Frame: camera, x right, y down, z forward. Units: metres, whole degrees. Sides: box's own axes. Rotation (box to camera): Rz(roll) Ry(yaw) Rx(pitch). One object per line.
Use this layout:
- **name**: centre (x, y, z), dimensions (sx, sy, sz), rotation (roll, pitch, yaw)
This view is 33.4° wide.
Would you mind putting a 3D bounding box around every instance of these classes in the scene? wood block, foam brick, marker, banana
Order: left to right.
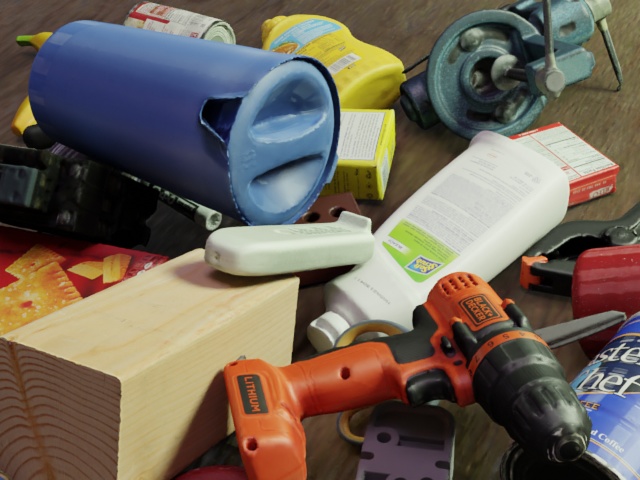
- **banana**: centre (-0.282, -0.169, 1.110), dimensions (0.069, 0.037, 0.198), rotation (-24, 37, 5)
- **wood block**: centre (-0.102, 0.081, 0.676), dimensions (0.090, 0.091, 0.205), rotation (15, 20, 23)
- **marker**: centre (-0.134, -0.040, 0.945), dimensions (0.121, 0.020, 0.020), rotation (29, 49, 34)
- **foam brick**: centre (-0.006, 0.001, 0.855), dimensions (0.078, 0.051, 0.053), rotation (-11, 39, -8)

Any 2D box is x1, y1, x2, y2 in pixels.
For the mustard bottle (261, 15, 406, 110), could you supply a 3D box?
- **mustard bottle**: centre (-0.004, -0.181, 1.078), dimensions (0.096, 0.058, 0.192), rotation (-34, 46, -14)

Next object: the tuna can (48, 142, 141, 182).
- **tuna can**: centre (-0.204, -0.061, 0.947), dimensions (0.086, 0.033, 0.086), rotation (-9, 50, 11)

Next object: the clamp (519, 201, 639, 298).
- **clamp**: centre (0.243, 0.013, 0.830), dimensions (0.171, 0.039, 0.120), rotation (-20, 36, -14)

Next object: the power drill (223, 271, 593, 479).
- **power drill**: centre (0.044, 0.094, 0.619), dimensions (0.187, 0.057, 0.184), rotation (-17, 23, -5)

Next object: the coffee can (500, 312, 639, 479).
- **coffee can**: centre (0.191, 0.120, 0.647), dimensions (0.103, 0.103, 0.140), rotation (27, 48, 33)

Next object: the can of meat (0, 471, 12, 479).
- **can of meat**: centre (-0.205, 0.186, 0.601), dimensions (0.057, 0.102, 0.083), rotation (11, 38, 19)

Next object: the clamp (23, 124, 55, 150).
- **clamp**: centre (-0.162, -0.134, 1.020), dimensions (0.210, 0.036, 0.164), rotation (2, 34, 34)

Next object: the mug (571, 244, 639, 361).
- **mug**: centre (0.231, 0.044, 0.753), dimensions (0.082, 0.093, 0.117), rotation (-6, -6, 30)

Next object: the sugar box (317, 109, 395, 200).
- **sugar box**: centre (-0.025, -0.080, 0.966), dimensions (0.176, 0.048, 0.093), rotation (2, 38, 13)

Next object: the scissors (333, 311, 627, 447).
- **scissors**: centre (0.093, 0.067, 0.718), dimensions (0.202, 0.016, 0.096), rotation (-32, 61, 5)

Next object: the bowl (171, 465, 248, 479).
- **bowl**: centre (-0.061, 0.186, 0.625), dimensions (0.162, 0.055, 0.162), rotation (-2, 38, 2)

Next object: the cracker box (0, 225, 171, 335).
- **cracker box**: centre (-0.232, 0.064, 0.780), dimensions (0.214, 0.072, 0.164), rotation (10, 40, 18)

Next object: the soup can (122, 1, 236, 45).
- **soup can**: centre (-0.148, -0.207, 1.116), dimensions (0.102, 0.068, 0.068), rotation (19, 44, 25)

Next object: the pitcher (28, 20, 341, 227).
- **pitcher**: centre (-0.108, -0.098, 0.852), dimensions (0.243, 0.149, 0.144), rotation (20, 47, 33)

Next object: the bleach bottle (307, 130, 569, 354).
- **bleach bottle**: centre (0.083, 0.008, 0.831), dimensions (0.250, 0.068, 0.103), rotation (-35, 50, -30)

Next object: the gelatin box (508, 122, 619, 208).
- **gelatin box**: centre (0.205, -0.064, 0.936), dimensions (0.073, 0.030, 0.089), rotation (-18, 40, -20)
